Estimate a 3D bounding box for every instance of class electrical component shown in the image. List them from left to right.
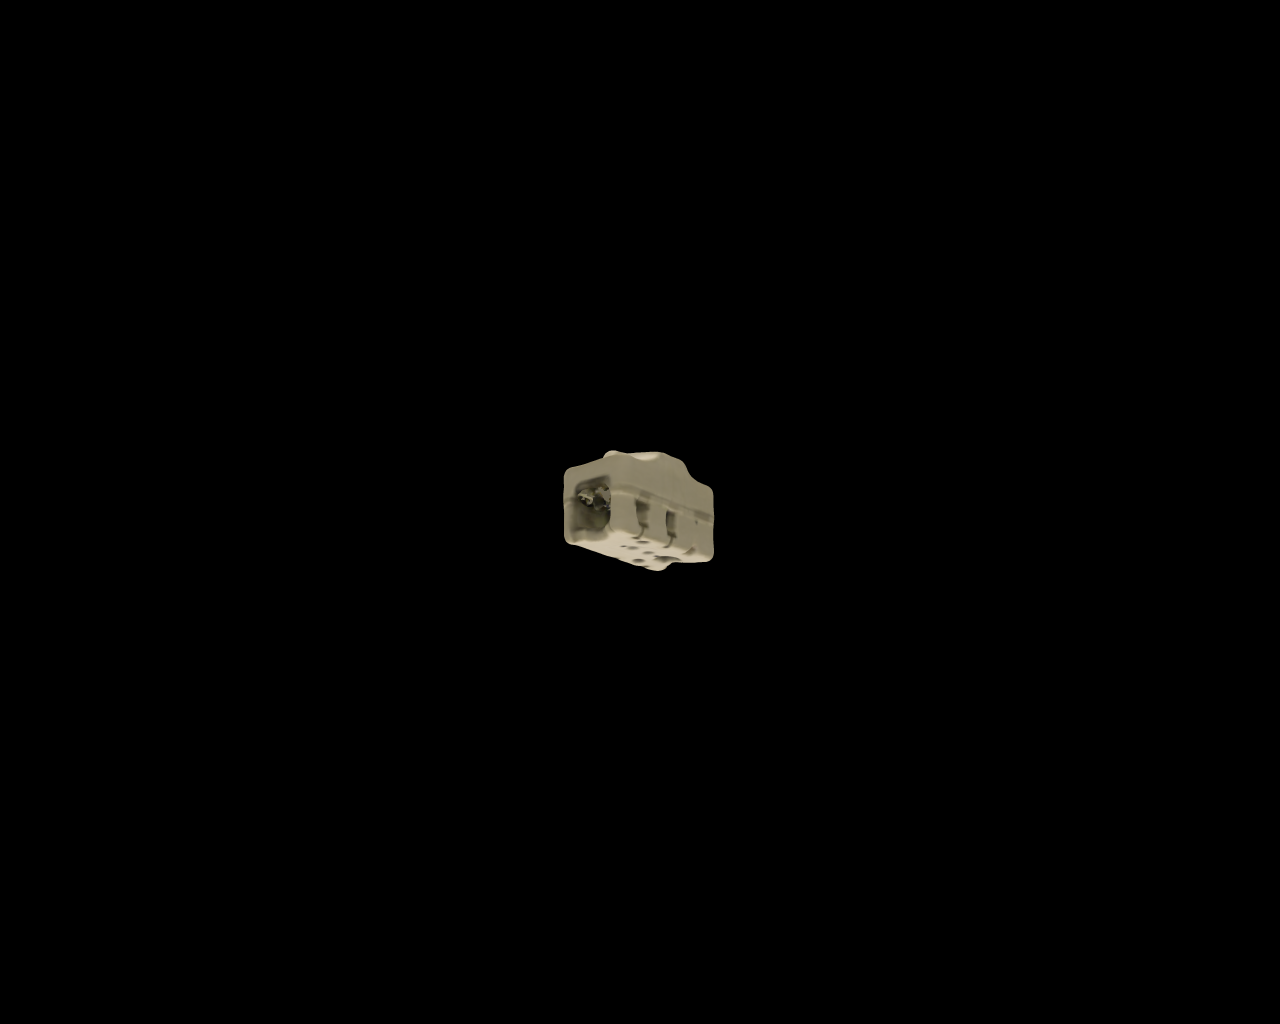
[{"bbox_3d":[0.001,-0.003,0.650,0.050,0.056,0.089,-14,-22,38],"label":"electrical component"}]
